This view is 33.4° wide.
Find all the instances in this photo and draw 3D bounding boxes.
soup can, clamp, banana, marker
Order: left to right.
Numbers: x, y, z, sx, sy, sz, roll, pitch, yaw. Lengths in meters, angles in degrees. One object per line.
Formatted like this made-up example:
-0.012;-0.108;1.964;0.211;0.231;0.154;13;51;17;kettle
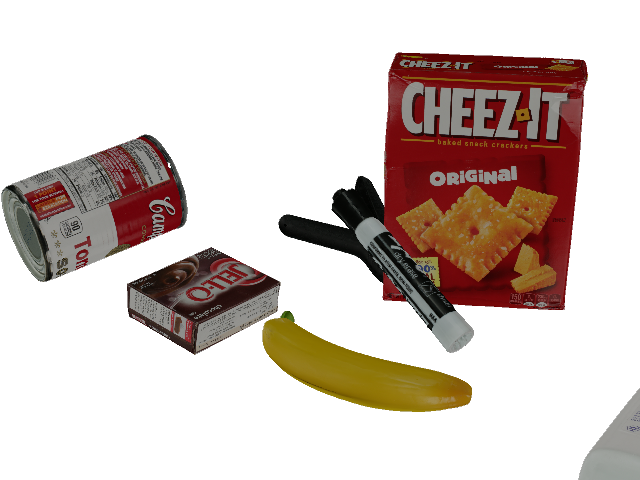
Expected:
-0.148;-0.022;0.702;0.102;0.068;0.069;-24;12;-27;soup can
0.019;0.092;0.813;0.198;0.037;0.069;21;38;39;banana
0.064;0.007;1.243;0.164;0.036;0.210;-23;53;-40;clamp
0.044;0.014;0.614;0.020;0.020;0.121;0;44;-50;marker

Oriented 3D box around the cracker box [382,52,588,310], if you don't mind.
0.139;-0.049;0.929;0.164;0.214;0.072;4;23;9;cracker box

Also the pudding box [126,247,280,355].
-0.106;0.053;0.975;0.090;0.039;0.113;24;34;32;pudding box

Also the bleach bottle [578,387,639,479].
0.244;0.103;0.630;0.103;0.068;0.250;18;29;31;bleach bottle
